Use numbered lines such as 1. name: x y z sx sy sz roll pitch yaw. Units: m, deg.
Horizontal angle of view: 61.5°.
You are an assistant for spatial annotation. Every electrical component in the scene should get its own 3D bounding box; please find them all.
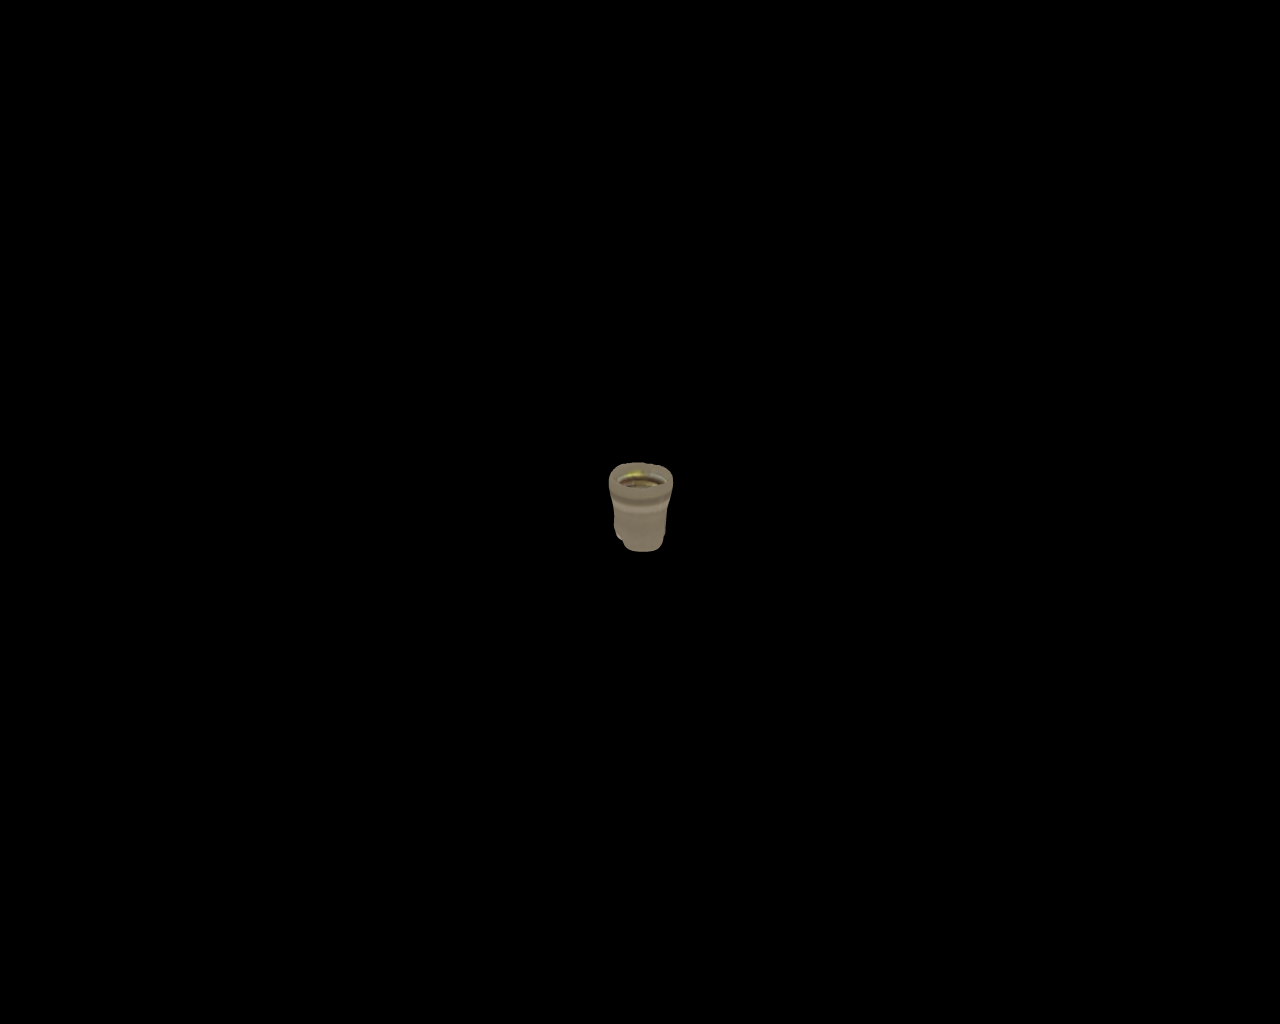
1. electrical component: 0.001 -0.003 0.650 0.040 0.046 0.040 0 26 0
